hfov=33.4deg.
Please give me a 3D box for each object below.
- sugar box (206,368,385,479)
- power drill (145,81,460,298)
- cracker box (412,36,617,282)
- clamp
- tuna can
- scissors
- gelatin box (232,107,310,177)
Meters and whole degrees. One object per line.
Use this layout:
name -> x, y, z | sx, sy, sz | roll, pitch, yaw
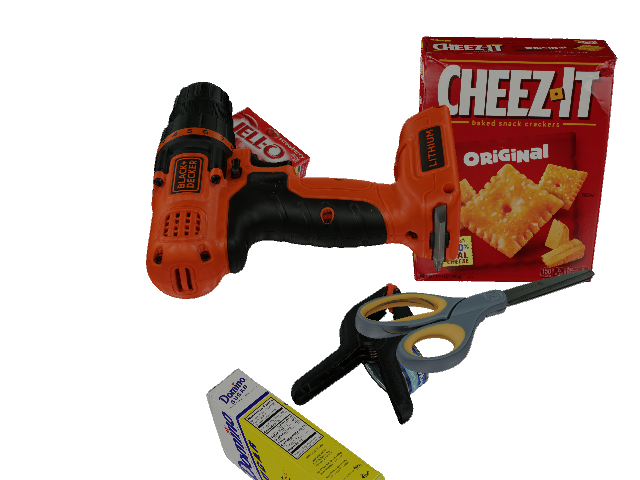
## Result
sugar box -> -0.019, 0.189, 0.892 | 0.176, 0.093, 0.048 | 27, 53, 36
power drill -> -0.011, -0.041, 0.662 | 0.187, 0.057, 0.184 | -4, 44, 3
cracker box -> 0.168, -0.069, 0.954 | 0.164, 0.214, 0.072 | 1, 23, 2
clamp -> 0.059, 0.113, 1.062 | 0.120, 0.039, 0.171 | 18, 50, 20
tuna can -> 0.086, 0.146, 1.272 | 0.033, 0.086, 0.086 | -36, 17, -26
scissors -> 0.127, 0.058, 0.791 | 0.201, 0.016, 0.096 | -6, 32, -10
gelatin box -> -0.067, -0.080, 1.008 | 0.089, 0.030, 0.073 | 41, 52, 22
